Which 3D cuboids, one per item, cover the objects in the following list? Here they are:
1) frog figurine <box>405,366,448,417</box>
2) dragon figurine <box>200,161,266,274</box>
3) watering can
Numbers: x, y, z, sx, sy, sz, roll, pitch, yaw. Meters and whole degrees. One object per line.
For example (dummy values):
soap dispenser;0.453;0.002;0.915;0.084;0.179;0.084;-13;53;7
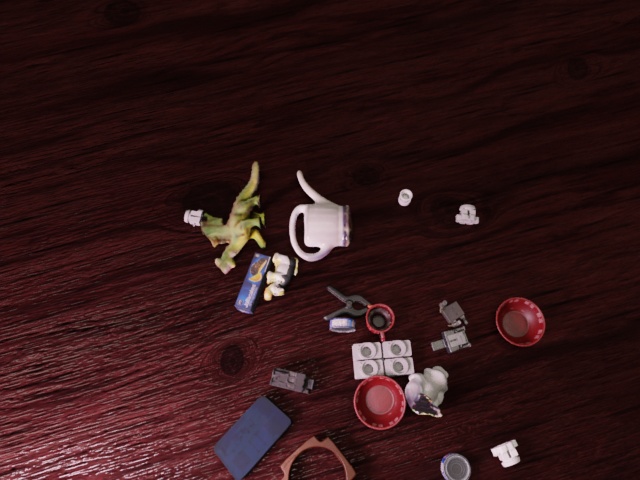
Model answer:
frog figurine;0.337;0.462;1.623;0.137;0.120;0.163;38;41;-10
dragon figurine;-0.314;-0.077;1.835;0.242;0.120;0.417;-9;68;6
watering can;0.006;-0.092;1.830;0.224;0.102;0.354;1;69;0
